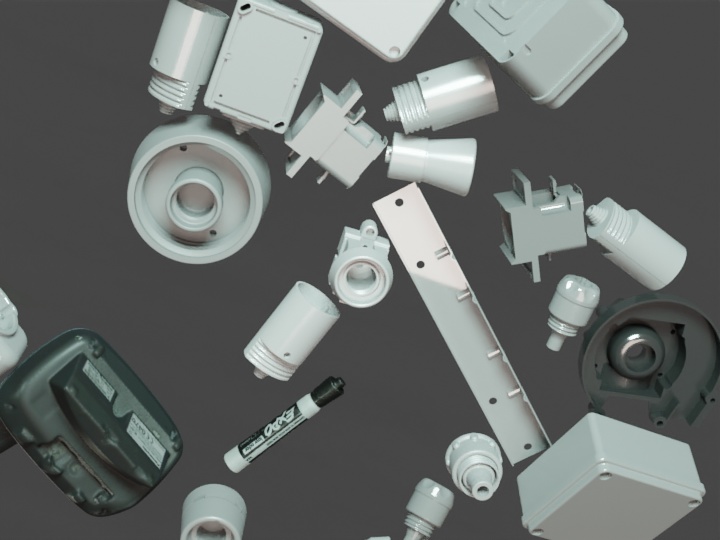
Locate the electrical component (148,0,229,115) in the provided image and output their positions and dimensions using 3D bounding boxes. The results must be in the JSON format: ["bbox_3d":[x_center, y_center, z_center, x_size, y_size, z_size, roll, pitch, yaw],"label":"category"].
[{"bbox_3d":[-0.128,-0.151,0.774,0.043,0.043,0.081,19,108,-10],"label":"electrical component"}]

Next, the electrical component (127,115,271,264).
[{"bbox_3d":[-0.121,-0.056,0.800,0.108,0.060,0.108,-1,110,-3],"label":"electrical component"}]

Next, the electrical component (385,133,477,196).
[{"bbox_3d":[0.052,-0.082,0.812,0.065,0.044,0.044,9,109,-1],"label":"electrical component"}]

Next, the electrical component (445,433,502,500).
[{"bbox_3d":[0.098,0.168,0.894,0.048,0.062,0.048,-1,109,-2],"label":"electrical component"}]

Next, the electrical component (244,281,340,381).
[{"bbox_3d":[-0.057,0.054,0.853,0.043,0.043,0.081,35,105,-14],"label":"electrical component"}]

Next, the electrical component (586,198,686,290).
[{"bbox_3d":[0.210,-0.024,0.840,0.081,0.043,0.043,35,105,-14],"label":"electrical component"}]

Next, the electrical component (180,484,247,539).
[{"bbox_3d":[-0.125,0.216,0.907,0.055,0.047,0.055,-1,110,-3],"label":"electrical component"}]

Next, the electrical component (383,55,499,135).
[{"bbox_3d":[0.057,-0.126,0.794,0.081,0.043,0.043,-16,110,4],"label":"electrical component"}]

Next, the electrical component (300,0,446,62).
[{"bbox_3d":[0.002,-0.208,0.753,0.113,0.057,0.078,33,105,-14],"label":"electrical component"}]

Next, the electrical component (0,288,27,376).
[{"bbox_3d":[-0.306,0.041,0.829,0.059,0.053,0.095,-33,109,9],"label":"electrical component"}]

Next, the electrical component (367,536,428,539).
[{"bbox_3d":[0.032,0.253,0.931,0.055,0.045,0.045,-2,110,-2],"label":"electrical component"}]

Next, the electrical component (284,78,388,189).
[{"bbox_3d":[-0.018,-0.098,0.801,0.064,0.042,0.081,37,105,-19],"label":"electrical component"}]

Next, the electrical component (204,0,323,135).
[{"bbox_3d":[-0.071,-0.144,0.771,0.062,0.061,0.096,19,108,-10],"label":"electrical component"}]

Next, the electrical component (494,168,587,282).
[{"bbox_3d":[0.141,-0.037,0.832,0.064,0.042,0.081,-10,111,-1],"label":"electrical component"}]

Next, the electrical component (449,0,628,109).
[{"bbox_3d":[0.122,-0.171,0.741,0.078,0.113,0.057,-45,125,13],"label":"electrical component"}]

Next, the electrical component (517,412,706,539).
[{"bbox_3d":[0.203,0.178,0.881,0.109,0.056,0.108,20,131,-21],"label":"electrical component"}]

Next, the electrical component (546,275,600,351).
[{"bbox_3d":[0.167,0.037,0.865,0.035,0.035,0.061,18,110,-9],"label":"electrical component"}]

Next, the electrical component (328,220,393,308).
[{"bbox_3d":[0.000,0.000,0.830,0.048,0.055,0.066,16,108,-9],"label":"electrical component"}]

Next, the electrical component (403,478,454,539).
[{"bbox_3d":[0.054,0.210,0.913,0.035,0.035,0.061,32,80,-14],"label":"electrical component"}]
